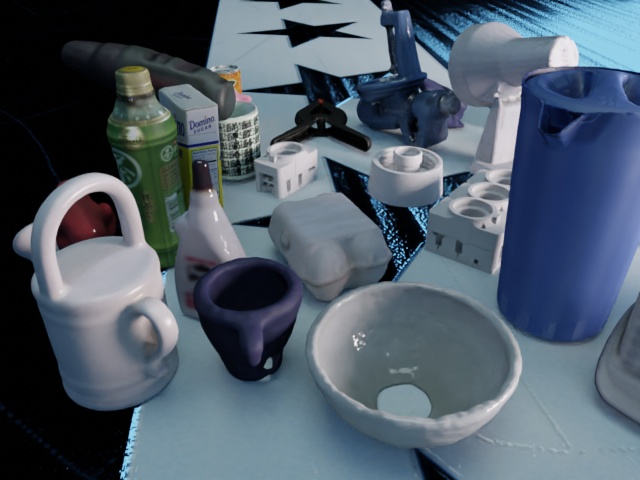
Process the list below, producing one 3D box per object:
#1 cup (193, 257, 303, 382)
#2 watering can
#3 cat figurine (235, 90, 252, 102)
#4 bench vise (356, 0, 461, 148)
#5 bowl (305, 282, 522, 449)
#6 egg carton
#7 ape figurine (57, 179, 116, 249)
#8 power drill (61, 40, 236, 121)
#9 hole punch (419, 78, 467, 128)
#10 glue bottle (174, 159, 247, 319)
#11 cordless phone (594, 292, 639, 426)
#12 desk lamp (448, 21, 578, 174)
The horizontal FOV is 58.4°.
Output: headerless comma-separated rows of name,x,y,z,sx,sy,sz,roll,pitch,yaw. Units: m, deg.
cup,-0.058,0.083,0.491,0.092,0.095,0.117,-5,32,-8
watering can,-0.188,0.036,0.473,0.172,0.194,0.101,7,33,11
cat figurine,-0.175,-0.215,0.950,0.127,0.118,0.067,19,37,28
bench vise,0.152,-0.273,0.946,0.206,0.220,0.122,19,37,28
bowl,0.073,0.109,0.467,0.167,0.075,0.167,0,32,0
egg carton,0.006,0.002,0.645,0.107,0.069,0.150,-14,35,-21
ape figurine,-0.284,-0.030,0.678,0.078,0.092,0.076,-12,34,-18
power drill,-0.223,-0.155,0.767,0.229,0.208,0.075,6,32,10
hole punch,0.212,-0.258,1.043,0.101,0.091,0.108,-5,32,-8
glue bottle,-0.106,0.003,0.546,0.078,0.173,0.037,8,33,13
cordless phone,0.301,0.071,0.423,0.147,0.185,0.094,27,41,36
desk lamp,0.280,-0.195,0.824,0.118,0.214,0.202,-16,35,-24
